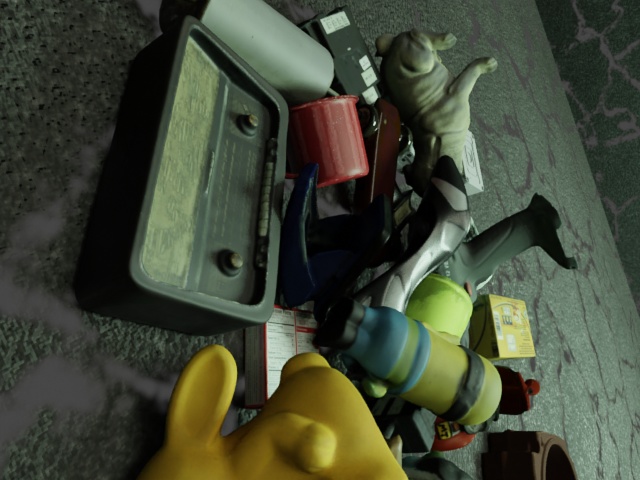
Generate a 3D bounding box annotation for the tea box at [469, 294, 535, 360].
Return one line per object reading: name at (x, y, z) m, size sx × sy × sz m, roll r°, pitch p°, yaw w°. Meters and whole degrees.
tea box at (0.277, 0.142, 0.856) m, size 0.169 × 0.068 × 0.098 m, roll 17°, pitch 63°, yaw -51°

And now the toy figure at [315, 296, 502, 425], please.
toy figure at (0.087, 0.117, 0.504) m, size 0.180 × 0.082 × 0.089 m, roll 31°, pitch 8°, yaw -20°

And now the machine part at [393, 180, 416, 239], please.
machine part at (0.087, -0.075, 0.718) m, size 0.084 × 0.039 × 0.138 m, roll -44°, pitch 114°, yaw -43°

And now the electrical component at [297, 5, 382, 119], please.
electrical component at (0.021, -0.209, 0.664) m, size 0.115 × 0.058 × 0.134 m, roll -44°, pitch 112°, yaw -50°

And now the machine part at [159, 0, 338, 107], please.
machine part at (-0.065, -0.191, 0.523) m, size 0.243 × 0.079 × 0.079 m, roll 17°, pitch 63°, yaw -48°

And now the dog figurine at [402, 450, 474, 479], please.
dog figurine at (0.156, 0.333, 0.584) m, size 0.219 × 0.109 × 0.191 m, roll 29°, pitch 51°, yaw -50°

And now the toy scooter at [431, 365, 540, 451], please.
toy scooter at (0.188, 0.198, 0.655) m, size 0.184 × 0.135 × 0.075 m, roll -14°, pitch 89°, yaw -54°

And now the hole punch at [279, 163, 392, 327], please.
hole punch at (-0.001, -0.002, 0.497) m, size 0.092 × 0.115 × 0.142 m, roll 29°, pitch 22°, yaw -9°

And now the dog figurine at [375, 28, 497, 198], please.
dog figurine at (0.128, -0.161, 0.709) m, size 0.121 × 0.172 × 0.190 m, roll 103°, pitch 8°, yaw -79°

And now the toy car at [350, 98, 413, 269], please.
toy car at (0.063, -0.067, 0.642) m, size 0.089 × 0.053 × 0.202 m, roll 12°, pitch 80°, yaw -44°

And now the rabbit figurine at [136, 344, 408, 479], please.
rabbit figurine at (-0.050, 0.151, 0.362) m, size 0.173 × 0.122 × 0.162 m, roll -20°, pitch 76°, yaw -23°

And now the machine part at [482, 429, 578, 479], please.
machine part at (0.326, 0.394, 0.802) m, size 0.201 × 0.087 × 0.201 m, roll 31°, pitch 52°, yaw -45°

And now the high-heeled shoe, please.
high-heeled shoe at (0.083, 0.009, 0.601) m, size 0.145 × 0.086 × 0.248 m, roll 11°, pitch 72°, yaw -15°

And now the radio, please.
radio at (-0.094, -0.044, 0.424) m, size 0.131 × 0.073 × 0.229 m, roll 31°, pitch 53°, yaw -43°

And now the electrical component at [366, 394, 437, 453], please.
electrical component at (0.080, 0.194, 0.560) m, size 0.047 × 0.075 × 0.119 m, roll 63°, pitch 32°, yaw -13°

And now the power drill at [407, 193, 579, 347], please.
power drill at (0.229, 0.042, 0.726) m, size 0.086 × 0.207 × 0.231 m, roll -77°, pitch 143°, yaw -71°

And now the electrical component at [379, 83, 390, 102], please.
electrical component at (0.131, -0.210, 0.824) m, size 0.102 × 0.045 × 0.078 m, roll 61°, pitch 38°, yaw -17°

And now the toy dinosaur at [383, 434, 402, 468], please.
toy dinosaur at (0.053, 0.365, 0.336) m, size 0.105 × 0.198 × 0.471 m, roll 28°, pitch 44°, yaw -34°
